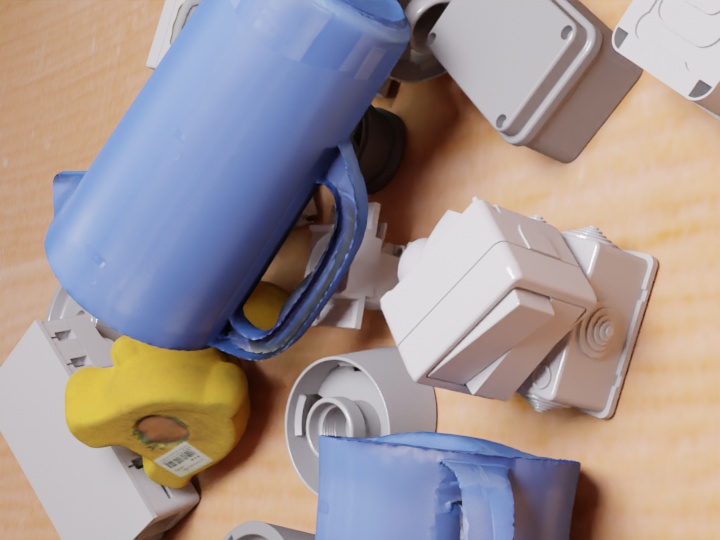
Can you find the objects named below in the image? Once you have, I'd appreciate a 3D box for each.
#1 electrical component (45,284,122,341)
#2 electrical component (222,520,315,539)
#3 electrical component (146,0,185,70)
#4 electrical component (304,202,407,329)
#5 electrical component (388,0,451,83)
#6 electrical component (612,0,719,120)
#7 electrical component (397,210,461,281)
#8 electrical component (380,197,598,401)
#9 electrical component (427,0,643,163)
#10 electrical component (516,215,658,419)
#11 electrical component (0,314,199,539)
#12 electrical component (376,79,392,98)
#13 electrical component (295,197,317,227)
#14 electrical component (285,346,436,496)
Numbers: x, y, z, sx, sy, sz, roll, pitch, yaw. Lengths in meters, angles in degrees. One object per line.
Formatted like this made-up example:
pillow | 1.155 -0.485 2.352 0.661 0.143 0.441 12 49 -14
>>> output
electrical component | -0.235 0.053 0.972 0.108 0.060 0.108 -22 61 46
electrical component | -0.047 0.215 0.677 0.108 0.060 0.108 -22 60 46
electrical component | -0.143 -0.211 0.966 0.076 0.047 0.083 19 92 45
electrical component | 0.000 0.000 0.694 0.042 0.064 0.081 1 77 48
electrical component | 0.035 -0.172 0.691 0.099 0.099 0.064 -54 48 24
electrical component | 0.188 -0.131 0.514 0.113 0.057 0.078 -58 40 19
electrical component | 0.049 0.003 0.648 0.079 0.043 0.077 25 96 52
electrical component | 0.059 0.023 0.530 0.096 0.062 0.061 -49 44 29
electrical component | 0.097 -0.126 0.625 0.078 0.057 0.113 -54 42 23
electrical component | 0.099 0.023 0.575 0.100 0.048 0.099 17 91 52
electrical component | -0.218 0.140 0.871 0.105 0.060 0.186 -46 70 31
electrical component | -0.003 -0.169 0.748 0.043 0.079 0.077 24 96 51
electrical component | -0.089 -0.054 0.825 0.121 0.079 0.063 -16 86 48
electrical component | 0.001 0.098 0.677 0.099 0.064 0.099 -3 86 43
